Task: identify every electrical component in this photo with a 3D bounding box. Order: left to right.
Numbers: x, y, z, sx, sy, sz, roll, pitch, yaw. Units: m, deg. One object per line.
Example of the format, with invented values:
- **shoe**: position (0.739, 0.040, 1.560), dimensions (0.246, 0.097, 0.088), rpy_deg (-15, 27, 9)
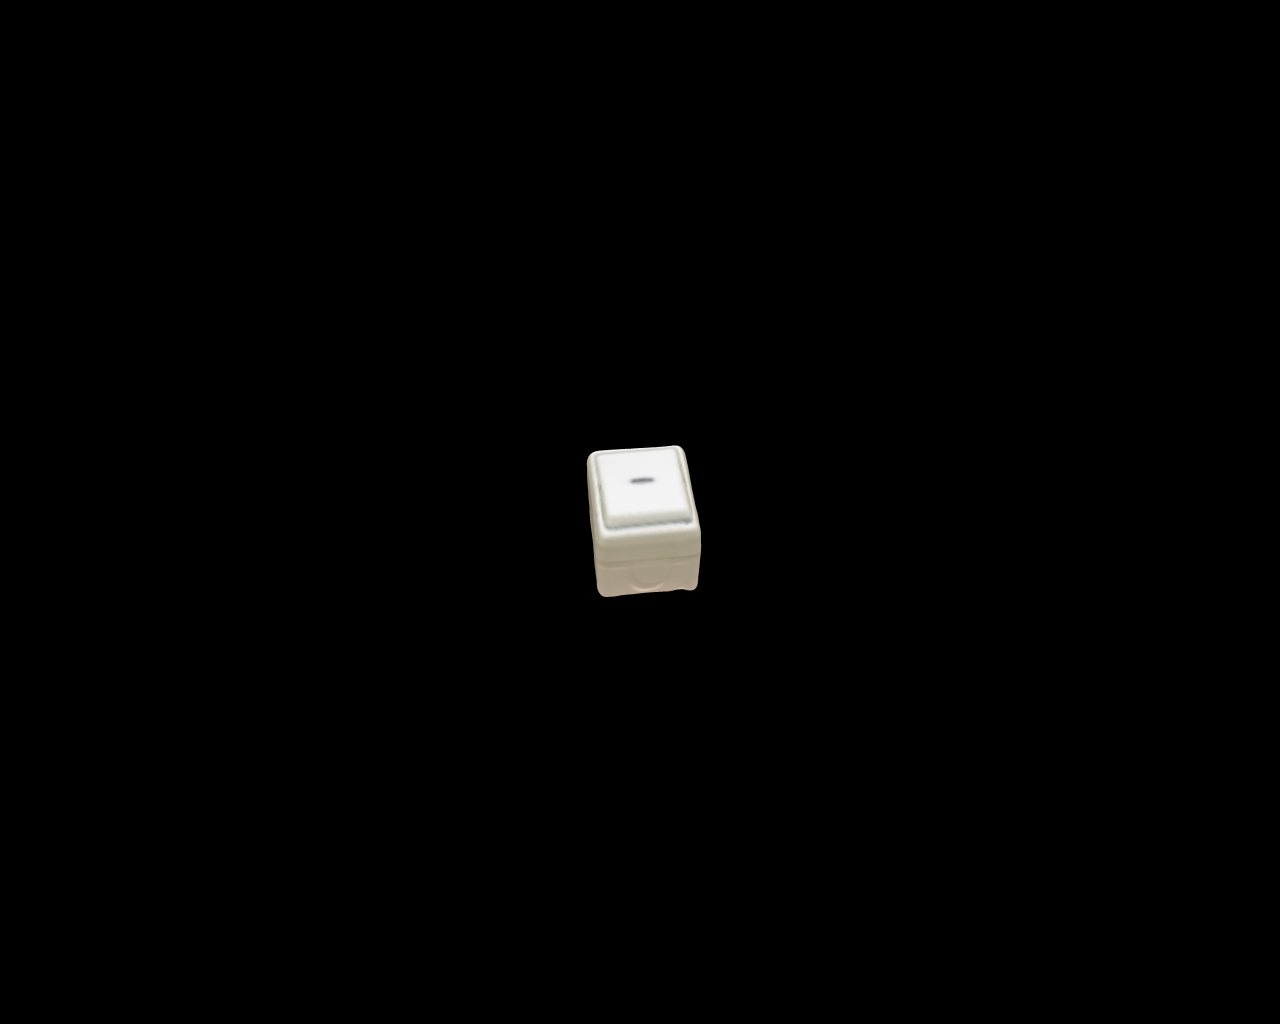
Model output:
- **electrical component**: position (0.001, -0.003, 0.650), dimensions (0.062, 0.061, 0.096), rpy_deg (-4, 44, -4)
